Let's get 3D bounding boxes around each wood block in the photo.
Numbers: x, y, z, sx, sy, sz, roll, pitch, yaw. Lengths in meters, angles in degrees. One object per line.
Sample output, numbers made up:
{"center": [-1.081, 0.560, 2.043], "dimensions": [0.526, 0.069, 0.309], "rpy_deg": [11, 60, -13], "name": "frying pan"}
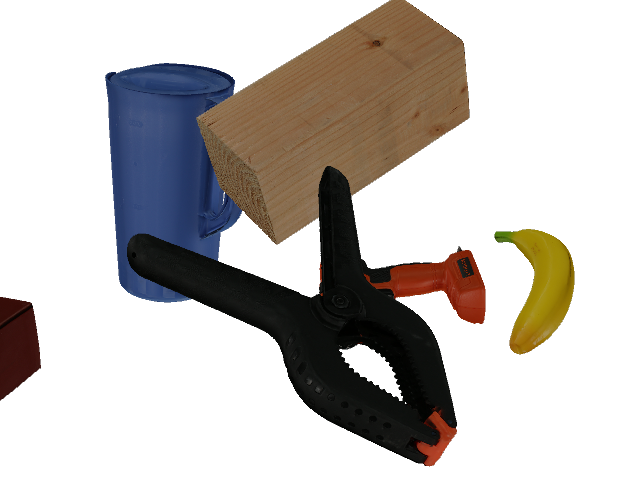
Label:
{"center": [0.014, -0.102, 0.882], "dimensions": [0.206, 0.090, 0.091], "rpy_deg": [-34, 52, -16], "name": "wood block"}

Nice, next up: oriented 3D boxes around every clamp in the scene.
{"center": [-0.004, 0.046, 0.621], "dimensions": [0.164, 0.210, 0.036], "rpy_deg": [-16, -34, -31], "name": "clamp"}

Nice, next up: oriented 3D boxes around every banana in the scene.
{"center": [0.207, 0.040, 1.008], "dimensions": [0.070, 0.037, 0.197], "rpy_deg": [-25, 25, 18], "name": "banana"}

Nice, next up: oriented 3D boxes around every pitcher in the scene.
{"center": [-0.153, -0.059, 1.134], "dimensions": [0.145, 0.243, 0.149], "rpy_deg": [0, 22, -9], "name": "pitcher"}

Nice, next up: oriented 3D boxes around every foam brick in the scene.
{"center": [-0.233, 0.077, 0.714], "dimensions": [0.053, 0.051, 0.078], "rpy_deg": [9, 28, 24], "name": "foam brick"}

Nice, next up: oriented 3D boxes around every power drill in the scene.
{"center": [0.091, 0.063, 1.223], "dimensions": [0.187, 0.057, 0.184], "rpy_deg": [-1, 28, -1], "name": "power drill"}
